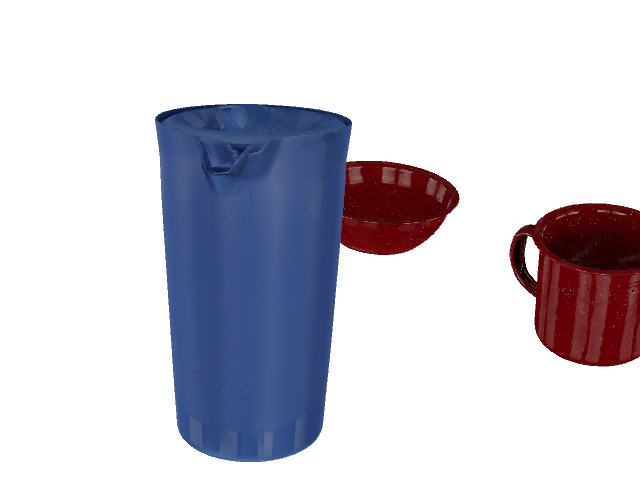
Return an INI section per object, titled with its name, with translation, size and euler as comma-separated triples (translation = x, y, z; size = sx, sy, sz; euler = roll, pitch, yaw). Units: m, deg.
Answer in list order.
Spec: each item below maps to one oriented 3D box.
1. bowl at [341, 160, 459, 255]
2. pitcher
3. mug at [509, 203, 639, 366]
[bowl]
translation = 0.061, -0.029, 1.113
size = 0.162, 0.055, 0.162
euler = 3, 26, -2
[pitcher]
translation = -0.046, 0.024, 0.765
size = 0.149, 0.243, 0.145
euler = -9, 20, -33
[mug]
translation = 0.181, 0.028, 0.736
size = 0.117, 0.081, 0.093
euler = 23, 39, 36
